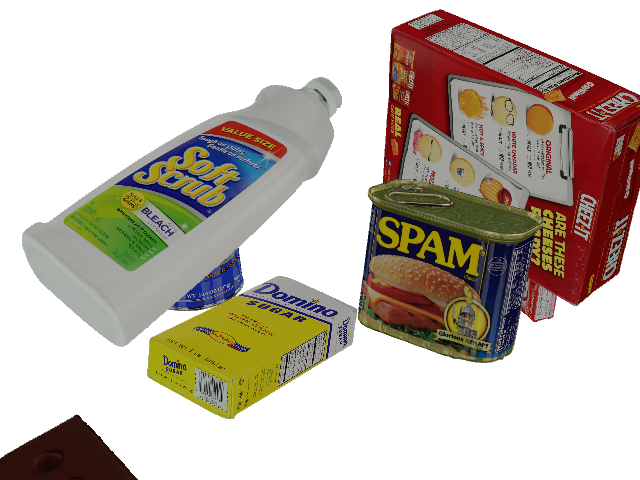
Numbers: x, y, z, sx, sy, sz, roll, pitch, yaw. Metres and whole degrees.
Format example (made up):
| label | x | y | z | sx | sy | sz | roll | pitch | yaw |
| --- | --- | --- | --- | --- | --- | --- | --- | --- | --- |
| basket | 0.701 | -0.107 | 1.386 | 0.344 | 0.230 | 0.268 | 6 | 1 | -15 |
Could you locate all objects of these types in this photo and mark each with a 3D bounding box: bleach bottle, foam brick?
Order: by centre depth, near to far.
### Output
| label | x | y | z | sx | sy | sz | roll | pitch | yaw |
| --- | --- | --- | --- | --- | --- | --- | --- | --- | --- |
| foam brick | -0.111 | 0.131 | 0.494 | 0.052 | 0.051 | 0.078 | -29 | 42 | -29 |
| bleach bottle | -0.083 | -0.041 | 0.760 | 0.103 | 0.250 | 0.068 | 37 | -28 | 20 |

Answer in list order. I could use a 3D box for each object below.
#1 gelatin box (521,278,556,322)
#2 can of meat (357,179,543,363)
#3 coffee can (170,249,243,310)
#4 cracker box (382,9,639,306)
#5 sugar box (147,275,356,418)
| label | x | y | z | sx | sy | sz | roll | pitch | yaw |
| --- | --- | --- | --- | --- | --- | --- | --- | --- | --- |
| gelatin box | 0.231 | 0.033 | 1.175 | 0.030 | 0.089 | 0.073 | -9 | 30 | -21 |
| can of meat | 0.074 | 0.018 | 0.638 | 0.102 | 0.084 | 0.057 | 18 | 23 | 30 |
| coffee can | -0.138 | -0.012 | 1.110 | 0.103 | 0.140 | 0.103 | -4 | 26 | 2 |
| cracker box | 0.151 | -0.072 | 0.860 | 0.072 | 0.164 | 0.214 | -30 | 47 | -34 |
| sugar box | -0.055 | 0.087 | 0.925 | 0.093 | 0.048 | 0.175 | 23 | 31 | 29 |
